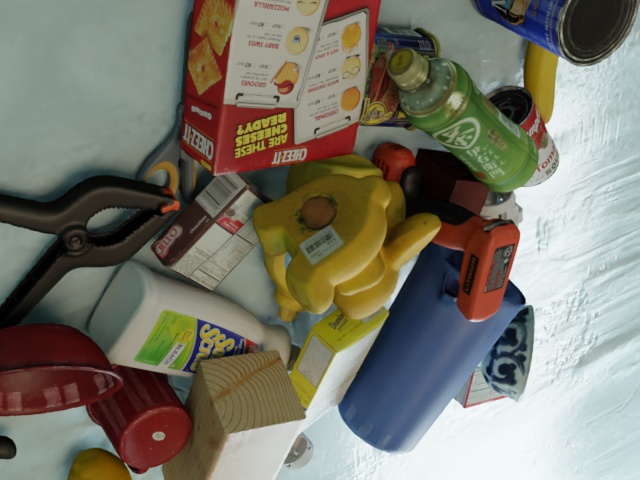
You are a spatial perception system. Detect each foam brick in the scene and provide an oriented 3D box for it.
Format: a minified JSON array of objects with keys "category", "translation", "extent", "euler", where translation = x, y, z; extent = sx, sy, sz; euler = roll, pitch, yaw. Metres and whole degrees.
[{"category":"foam brick","translation":[0.138,-0.059,1.165],"extent":[0.052,0.078,0.051],"euler":[4,118,-36]}]

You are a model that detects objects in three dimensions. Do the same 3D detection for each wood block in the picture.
[{"category":"wood block","translation":[-0.097,0.218,1.134],"extent":[0.090,0.090,0.206],"euler":[-5,141,-27]}]

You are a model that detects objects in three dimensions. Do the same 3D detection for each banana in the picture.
[{"category":"banana","translation":[0.257,-0.216,1.169],"extent":[0.069,0.037,0.198],"euler":[-2,120,-31]}]

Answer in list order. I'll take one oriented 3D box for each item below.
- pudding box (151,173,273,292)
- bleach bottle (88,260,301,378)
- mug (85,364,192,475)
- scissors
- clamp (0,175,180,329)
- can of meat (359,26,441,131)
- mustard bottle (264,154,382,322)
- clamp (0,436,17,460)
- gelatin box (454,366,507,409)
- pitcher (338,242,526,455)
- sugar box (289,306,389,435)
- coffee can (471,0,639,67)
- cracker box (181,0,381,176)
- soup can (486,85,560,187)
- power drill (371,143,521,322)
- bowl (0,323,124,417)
[{"category":"pudding box","translation":[-0.099,-0.009,1.046],"extent":[0.113,0.039,0.090],"euler":[-45,153,3]},{"category":"bleach bottle","translation":[-0.111,0.098,1.109],"extent":[0.250,0.068,0.103],"euler":[18,113,-43]},{"category":"mug","translation":[-0.186,0.191,1.105],"extent":[0.093,0.082,0.117],"euler":[-3,120,-33]},{"category":"scissors","translation":[-0.139,-0.105,0.986],"extent":[0.096,0.016,0.202],"euler":[-25,130,-19]},{"category":"clamp","translation":[-0.232,-0.012,0.963],"extent":[0.210,0.036,0.164],"euler":[-25,131,-10]},{"category":"can of meat","translation":[0.062,-0.162,1.059],"extent":[0.083,0.057,0.102],"euler":[-1,120,-32]},{"category":"mustard bottle","translation":[-0.008,0.001,1.118],"extent":[0.096,0.058,0.192],"euler":[3,117,-34]},{"category":"clamp","translation":[-0.386,0.206,1.008],"extent":[0.120,0.039,0.171],"euler":[-51,129,-3]},{"category":"gelatin box","translation":[0.220,0.174,1.410],"extent":[0.073,0.030,0.089],"euler":[-10,124,-28]},{"category":"pitcher","translation":[0.127,0.128,1.259],"extent":[0.149,0.145,0.243],"euler":[21,110,-29]},{"category":"sugar box","translation":[0.008,0.139,1.178],"extent":[0.093,0.048,0.176],"euler":[-31,159,-40]},{"category":"coffee can","translation":[0.230,-0.245,1.060],"extent":[0.102,0.140,0.103],"euler":[-18,128,-25]},{"category":"cracker box","translation":[-0.034,-0.177,0.963],"extent":[0.163,0.072,0.214],"euler":[-12,125,-36]},{"category":"soup can","translation":[0.221,-0.114,1.192],"extent":[0.068,0.069,0.102],"euler":[-43,134,-3]},{"category":"power drill","translation":[0.108,0.011,1.118],"extent":[0.057,0.188,0.184],"euler":[-16,126,-45]},{"category":"bowl","translation":[-0.265,0.117,0.990],"extent":[0.162,0.055,0.162],"euler":[-8,159,-3]}]
